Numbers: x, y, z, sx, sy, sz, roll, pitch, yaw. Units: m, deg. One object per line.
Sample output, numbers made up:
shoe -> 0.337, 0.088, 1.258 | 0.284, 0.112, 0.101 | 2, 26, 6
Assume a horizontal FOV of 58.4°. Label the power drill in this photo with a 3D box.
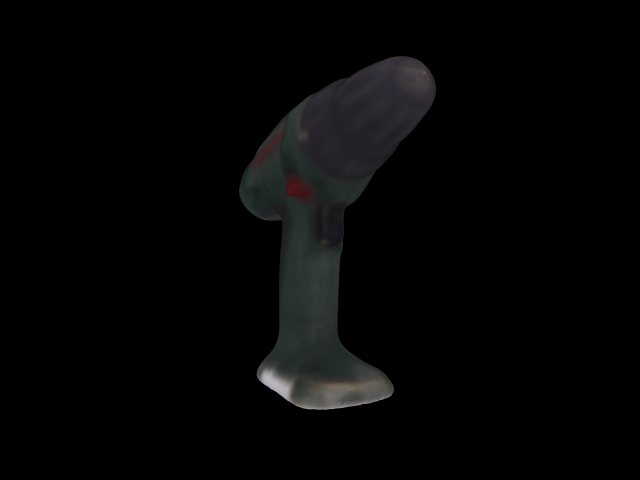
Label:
power drill -> 0.004, 0.001, 0.400 | 0.076, 0.208, 0.229 | -1, 3, -27
